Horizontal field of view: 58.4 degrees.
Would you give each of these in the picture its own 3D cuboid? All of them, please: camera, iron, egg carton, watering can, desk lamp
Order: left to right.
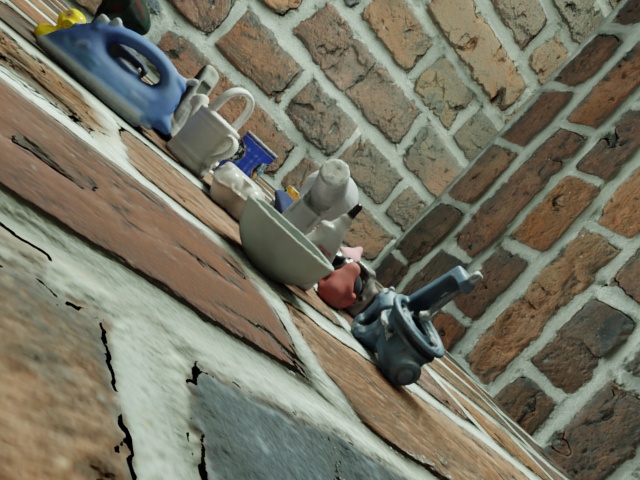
[{"bbox_3d":[-0.349,-0.312,1.023,0.259,0.141,0.118,41,3,-29],"label":"iron"},{"bbox_3d":[-0.217,-0.235,1.165,0.172,0.194,0.101,43,3,10],"label":"watering can"},{"bbox_3d":[-0.161,-0.093,1.092,0.107,0.069,0.150,42,3,-18],"label":"egg carton"},{"bbox_3d":[-0.018,-0.059,1.107,0.118,0.213,0.203,43,3,7],"label":"desk lamp"},{"bbox_3d":[0.050,0.076,1.176,0.143,0.100,0.137,44,3,21],"label":"camera"}]

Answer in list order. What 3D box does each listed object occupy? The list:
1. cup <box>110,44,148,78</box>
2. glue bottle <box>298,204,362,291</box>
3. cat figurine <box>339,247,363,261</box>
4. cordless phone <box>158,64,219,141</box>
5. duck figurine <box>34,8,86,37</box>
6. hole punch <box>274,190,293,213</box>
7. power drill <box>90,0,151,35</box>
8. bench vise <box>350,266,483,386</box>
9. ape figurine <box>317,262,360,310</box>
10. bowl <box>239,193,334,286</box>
[{"bbox_3d":[-0.417,-0.355,1.178,0.117,0.095,0.092,43,3,8],"label":"cup"},{"bbox_3d":[0.009,0.003,0.962,0.078,0.173,0.037,41,3,-37],"label":"glue bottle"},{"bbox_3d":[0.070,0.072,1.340,0.128,0.117,0.067,42,3,-18],"label":"cat figurine"},{"bbox_3d":[-0.271,-0.287,1.271,0.094,0.185,0.148,44,3,22],"label":"cordless phone"},{"bbox_3d":[-0.465,-0.384,1.047,0.078,0.086,0.104,41,3,-29],"label":"duck figurine"},{"bbox_3d":[-0.080,-0.050,1.342,0.101,0.091,0.109,44,3,25],"label":"hole punch"},{"bbox_3d":[-0.442,-0.454,1.162,0.075,0.208,0.230,43,3,9],"label":"power drill"},{"bbox_3d":[0.154,0.107,0.946,0.122,0.219,0.206,40,4,-42],"label":"bench vise"},{"bbox_3d":[0.041,0.081,1.078,0.077,0.092,0.076,44,3,25],"label":"ape figurine"},{"bbox_3d":[-0.062,0.013,0.838,0.167,0.074,0.167,43,3,-2],"label":"bowl"}]
